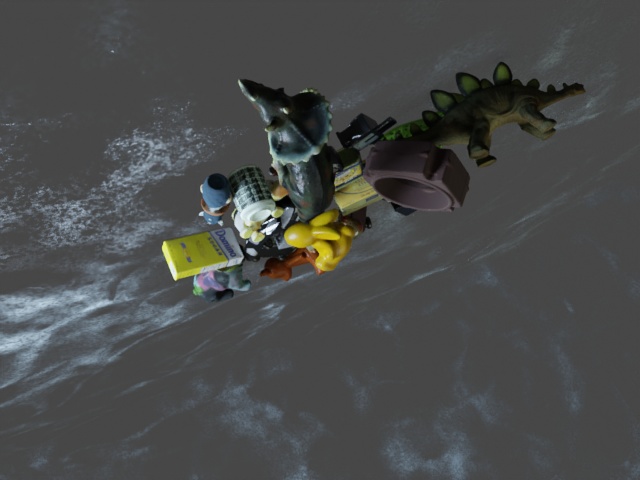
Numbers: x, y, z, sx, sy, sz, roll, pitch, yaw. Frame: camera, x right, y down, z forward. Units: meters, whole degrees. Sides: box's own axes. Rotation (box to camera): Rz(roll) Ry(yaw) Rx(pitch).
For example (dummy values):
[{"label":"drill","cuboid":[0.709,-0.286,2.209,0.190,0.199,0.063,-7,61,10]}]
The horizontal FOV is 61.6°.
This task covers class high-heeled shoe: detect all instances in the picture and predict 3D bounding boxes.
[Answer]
[{"label":"high-heeled shoe","cuboid":[-0.104,-0.026,1.337,0.145,0.086,0.248,12,134,-7]}]

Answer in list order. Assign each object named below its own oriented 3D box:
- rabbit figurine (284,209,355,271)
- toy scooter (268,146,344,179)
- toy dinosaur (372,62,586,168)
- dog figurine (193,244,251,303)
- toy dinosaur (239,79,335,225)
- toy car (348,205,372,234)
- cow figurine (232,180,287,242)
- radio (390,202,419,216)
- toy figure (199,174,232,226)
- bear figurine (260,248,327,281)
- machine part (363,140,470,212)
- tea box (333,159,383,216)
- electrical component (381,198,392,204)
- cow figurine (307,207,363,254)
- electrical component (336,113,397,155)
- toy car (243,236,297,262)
[{"label":"rabbit figurine","cuboid":[-0.003,-0.004,1.369,0.173,0.122,0.162,13,148,-33]},{"label":"toy scooter","cuboid":[-0.034,-0.163,1.150,0.135,0.075,0.183,-31,158,13]},{"label":"toy dinosaur","cuboid":[0.334,-0.260,1.164,0.472,0.198,0.105,-20,161,6]},{"label":"dog figurine","cuboid":[-0.280,0.080,1.455,0.192,0.108,0.219,-23,157,0]},{"label":"toy dinosaur","cuboid":[-0.025,-0.128,0.982,0.131,0.192,0.404,-15,133,2]},{"label":"toy car","cuboid":[0.108,-0.084,1.563,0.089,0.053,0.202,-18,145,-10]},{"label":"cow figurine","cuboid":[-0.135,-0.085,1.228,0.068,0.098,0.167,15,120,-50]},{"label":"radio","cuboid":[0.325,-0.163,1.629,0.230,0.073,0.131,-30,162,18]},{"label":"toy figure","cuboid":[-0.221,-0.083,1.143,0.058,0.064,0.154,-34,166,-26]},{"label":"bear figurine","cuboid":[-0.079,0.081,1.679,0.196,0.132,0.120,-36,-174,11]},{"label":"machine part","cuboid":[0.212,-0.137,1.188,0.202,0.087,0.200,7,163,35]},{"label":"tea box","cuboid":[0.113,-0.142,1.361,0.170,0.098,0.068,-27,163,0]},{"label":"electrical component","cuboid":[0.226,-0.160,1.530,0.134,0.058,0.114,-30,159,14]},{"label":"cow figurine","cuboid":[0.032,-0.028,1.530,0.195,0.085,0.127,-6,144,29]},{"label":"electrical component","cuboid":[0.103,-0.239,1.160,0.119,0.048,0.075,-36,160,28]},{"label":"toy car","cuboid":[-0.138,0.020,1.551,0.073,0.056,0.201,-43,157,28]}]
